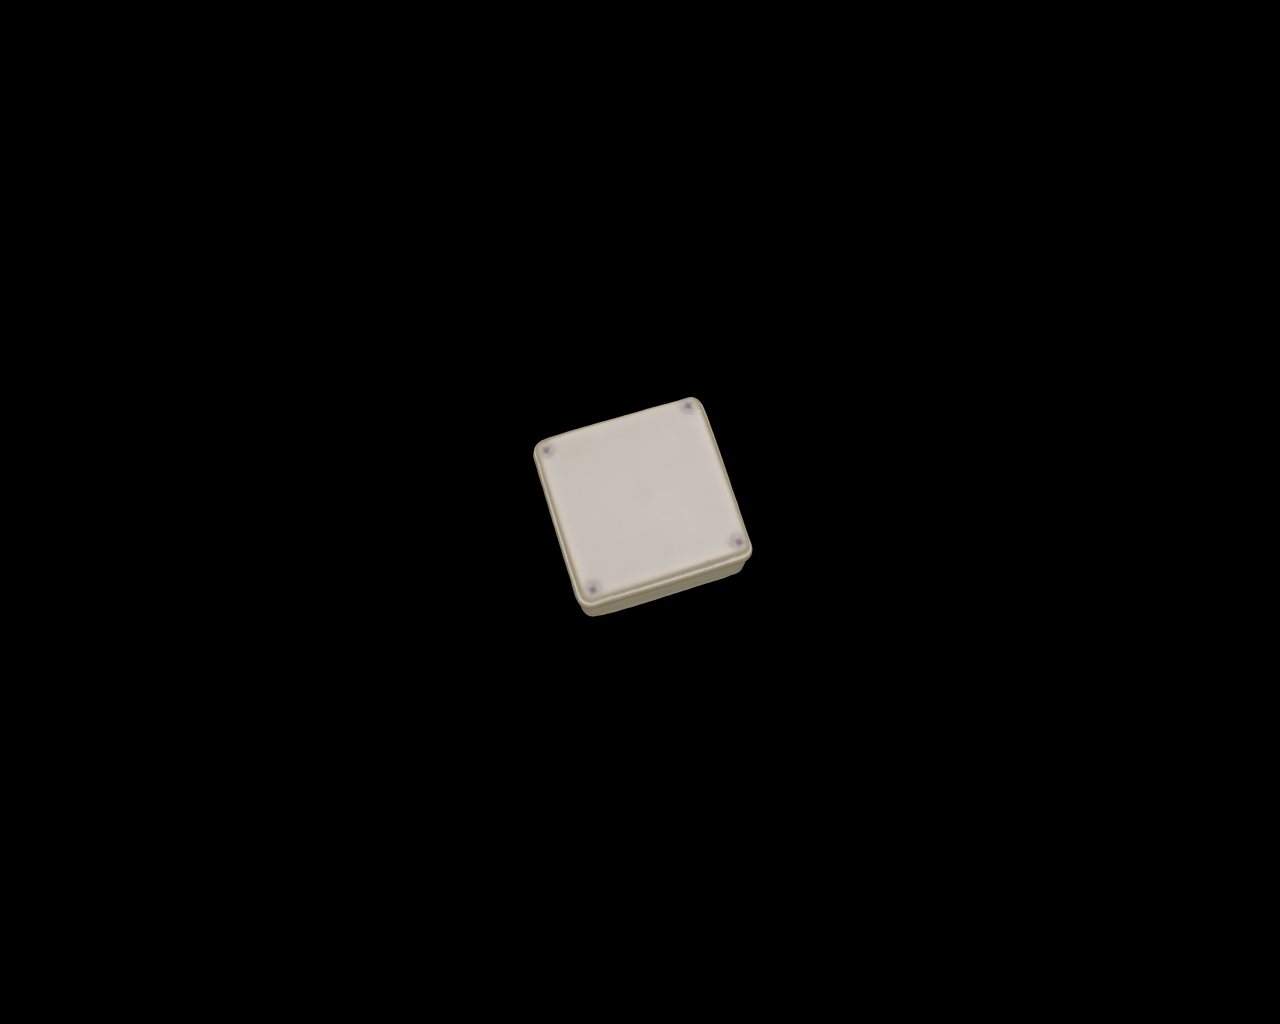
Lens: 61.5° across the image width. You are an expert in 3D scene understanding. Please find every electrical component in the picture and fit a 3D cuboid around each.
[{"bbox_3d":[0.001,-0.003,0.650,0.109,0.109,0.056,-17,-15,-5],"label":"electrical component"}]
